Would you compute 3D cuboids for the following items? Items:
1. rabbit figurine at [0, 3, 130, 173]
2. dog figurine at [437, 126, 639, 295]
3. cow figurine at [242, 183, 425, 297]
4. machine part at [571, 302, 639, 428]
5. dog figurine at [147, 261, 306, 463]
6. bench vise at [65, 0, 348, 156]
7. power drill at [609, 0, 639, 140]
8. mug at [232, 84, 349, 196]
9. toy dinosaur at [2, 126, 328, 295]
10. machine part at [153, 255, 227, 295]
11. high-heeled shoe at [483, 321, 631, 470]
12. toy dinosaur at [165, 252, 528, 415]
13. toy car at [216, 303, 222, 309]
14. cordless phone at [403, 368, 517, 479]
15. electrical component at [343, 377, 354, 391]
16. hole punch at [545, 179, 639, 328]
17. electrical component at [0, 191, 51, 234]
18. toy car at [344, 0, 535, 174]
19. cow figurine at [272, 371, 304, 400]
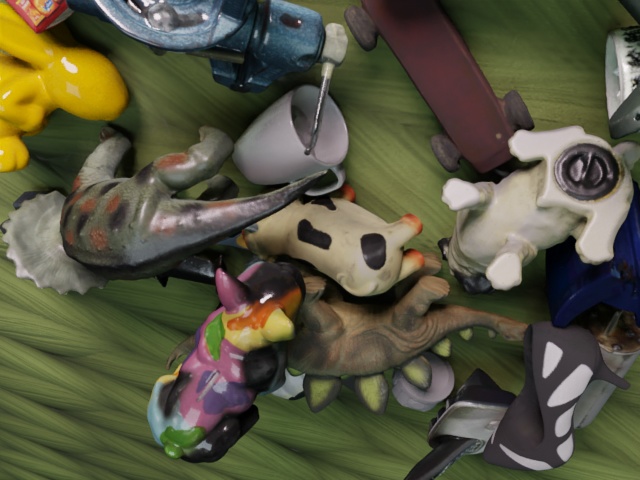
[{"bbox_3d":[-0.286,-0.164,0.548,0.173,0.122,0.162,-2,123,1],"label":"rabbit figurine"},{"bbox_3d":[0.198,-0.020,0.513,0.172,0.121,0.190,-18,169,11],"label":"dog figurine"},{"bbox_3d":[-0.001,-0.002,0.572,0.195,0.127,0.085,30,140,35],"label":"cow figurine"},{"bbox_3d":[0.324,0.154,0.653,0.079,0.079,0.242,8,134,10],"label":"machine part"},{"bbox_3d":[-0.089,0.116,0.531,0.108,0.191,0.219,37,148,10],"label":"dog figurine"},{"bbox_3d":[-0.064,-0.177,0.368,0.223,0.129,0.241,22,168,-16],"label":"bench vise"},{"bbox_3d":[0.173,-0.171,0.350,0.232,0.086,0.207,-32,84,21],"label":"power drill"},{"bbox_3d":[-0.029,-0.090,0.543,0.107,0.081,0.109,-14,130,41],"label":"mug"},{"bbox_3d":[-0.190,-0.017,0.545,0.405,0.192,0.131,4,146,46],"label":"toy dinosaur"},{"bbox_3d":[-0.191,0.038,0.725,0.139,0.039,0.084,8,143,14],"label":"machine part"},{"bbox_3d":[0.228,0.186,0.613,0.145,0.086,0.248,26,126,-14],"label":"high-heeled shoe"},{"bbox_3d":[0.009,0.118,0.663,0.472,0.105,0.198,0,115,16],"label":"toy dinosaur"},{"bbox_3d":[-0.133,0.140,0.800,0.073,0.056,0.201,31,132,-3],"label":"toy car"},{"bbox_3d":[0.177,0.272,0.728,0.089,0.184,0.146,46,141,26],"label":"cordless phone"},{"bbox_3d":[0.063,0.208,0.822,0.094,0.021,0.063,38,131,-17],"label":"electrical component"},{"bbox_3d":[0.264,0.016,0.512,0.092,0.142,0.115,-1,143,24],"label":"hole punch"},{"bbox_3d":[-0.359,-0.004,0.736,0.115,0.058,0.134,2,132,13],"label":"electrical component"},{"bbox_3d":[0.106,-0.145,0.461,0.089,0.053,0.202,-32,114,24],"label":"toy car"},{"bbox_3d":[-0.012,0.182,0.786,0.098,0.068,0.167,43,126,-18],"label":"cow figurine"}]
